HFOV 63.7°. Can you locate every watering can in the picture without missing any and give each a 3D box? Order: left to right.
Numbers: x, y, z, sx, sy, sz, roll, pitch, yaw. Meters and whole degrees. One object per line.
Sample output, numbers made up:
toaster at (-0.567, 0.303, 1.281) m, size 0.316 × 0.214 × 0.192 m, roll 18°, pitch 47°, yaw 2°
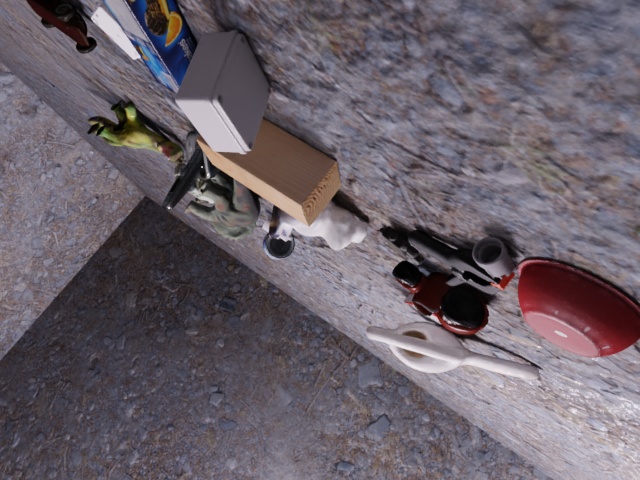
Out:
watering can at (0.272, 0.240, 1.106) m, size 0.348 × 0.105 × 0.222 m, roll 12°, pitch -7°, yaw 15°

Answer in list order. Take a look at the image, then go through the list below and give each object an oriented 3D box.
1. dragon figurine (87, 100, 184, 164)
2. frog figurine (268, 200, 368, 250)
dragon figurine at (-0.496, -0.273, 1.434) m, size 0.240 × 0.123 × 0.413 m, roll 36°, pitch -8°, yaw -35°
frog figurine at (0.003, -0.045, 0.895) m, size 0.159 × 0.124 × 0.136 m, roll 1°, pitch -15°, yaw 10°
